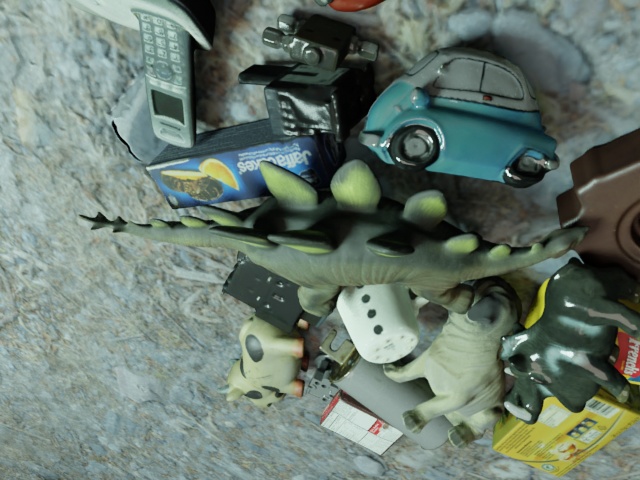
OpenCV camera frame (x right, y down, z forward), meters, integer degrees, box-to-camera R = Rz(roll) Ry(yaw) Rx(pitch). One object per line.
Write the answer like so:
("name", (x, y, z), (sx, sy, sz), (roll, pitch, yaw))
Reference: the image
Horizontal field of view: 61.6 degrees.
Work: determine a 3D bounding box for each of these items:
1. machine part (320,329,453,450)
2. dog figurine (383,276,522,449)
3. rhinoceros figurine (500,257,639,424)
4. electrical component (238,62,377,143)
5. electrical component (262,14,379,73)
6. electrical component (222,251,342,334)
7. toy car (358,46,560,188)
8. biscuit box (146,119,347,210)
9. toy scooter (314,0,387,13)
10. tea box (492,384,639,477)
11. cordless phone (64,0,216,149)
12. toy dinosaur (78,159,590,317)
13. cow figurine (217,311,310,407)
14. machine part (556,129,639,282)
("machine part", (0.099, 0.203, 0.718), (0.243, 0.079, 0.079), (38, 132, -13))
("dog figurine", (0.192, 0.137, 0.623), (0.172, 0.121, 0.190), (15, 123, -37))
("rhinoceros figurine", (0.230, 0.106, 0.507), (0.112, 0.073, 0.190), (13, 127, 10))
("electrical component", (-0.017, -0.128, 0.484), (0.119, 0.075, 0.047), (10, 130, 27))
("electrical component", (0.002, -0.166, 0.455), (0.094, 0.063, 0.021), (20, 133, 4))
("electrical component", (-0.043, 0.051, 0.661), (0.134, 0.058, 0.114), (28, 135, -2))
("toy car", (0.116, -0.104, 0.440), (0.162, 0.109, 0.102), (9, 107, 5))
("biscuit box", (-0.077, -0.082, 0.559), (0.203, 0.063, 0.059), (-6, 127, 26))
("toy scooter", (0.051, -0.209, 0.352), (0.184, 0.135, 0.075), (-26, 116, 37))
("tea box", (0.292, 0.208, 0.652), (0.098, 0.068, 0.169), (24, 134, 2))
("cordless phone", (-0.172, -0.179, 0.505), (0.147, 0.089, 0.184), (19, 137, 6))
("toy dinosaur", (-0.001, -0.002, 0.515), (0.472, 0.105, 0.198), (-3, 156, 19))
("cow figurine", (-0.080, 0.175, 0.762), (0.127, 0.085, 0.194), (11, 134, 5))
("machine part", (0.302, -0.020, 0.464), (0.180, 0.056, 0.179), (12, 133, 13))
